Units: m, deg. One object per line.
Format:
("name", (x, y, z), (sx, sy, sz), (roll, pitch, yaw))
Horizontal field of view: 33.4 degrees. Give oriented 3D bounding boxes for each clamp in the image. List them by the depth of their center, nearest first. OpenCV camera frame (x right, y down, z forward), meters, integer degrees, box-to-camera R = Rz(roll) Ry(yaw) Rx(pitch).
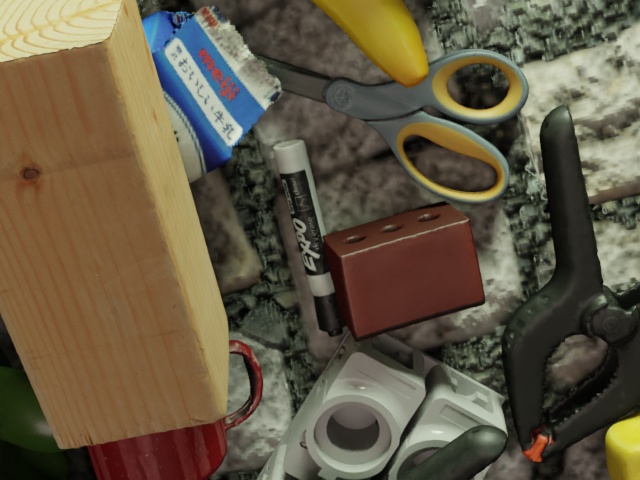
("clamp", (0.036, 0.159, 0.600), (0.171, 0.039, 0.120), (-3, 106, 6))
("clamp", (0.158, 0.033, 0.616), (0.164, 0.036, 0.210), (28, 110, -7))

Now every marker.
("marker", (-0.004, 0.001, 0.630), (0.020, 0.020, 0.121), (-12, 106, 8))

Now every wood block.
("wood block", (-0.111, -0.009, 0.518), (0.091, 0.090, 0.206), (-11, 122, 2))

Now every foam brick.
("foam brick", (0.046, 0.016, 0.606), (0.078, 0.053, 0.051), (-16, 107, -6))

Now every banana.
("banana", (-0.025, -0.148, 0.574), (0.198, 0.037, 0.070), (21, 98, -1))

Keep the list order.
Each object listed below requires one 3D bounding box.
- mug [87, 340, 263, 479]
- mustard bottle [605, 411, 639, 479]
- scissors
("mug", (-0.090, 0.097, 0.636), (0.117, 0.093, 0.081), (-16, 112, -13))
("mustard bottle", (0.232, 0.193, 0.649), (0.096, 0.058, 0.191), (-14, 106, -9))
("scissors", (0.030, -0.094, 0.600), (0.201, 0.016, 0.096), (33, 105, -5))
